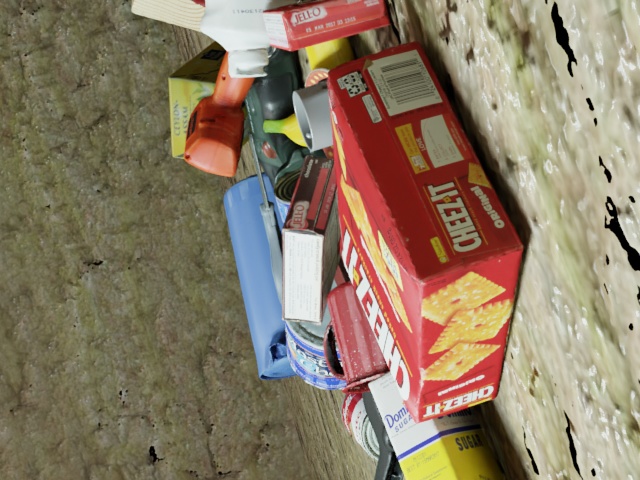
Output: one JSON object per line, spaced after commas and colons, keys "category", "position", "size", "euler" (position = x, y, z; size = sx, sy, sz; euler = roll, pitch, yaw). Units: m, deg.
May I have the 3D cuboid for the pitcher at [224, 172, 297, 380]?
{"category": "pitcher", "position": [-0.035, 0.043, 1.318], "size": [0.149, 0.144, 0.243], "euler": [126, 131, -66]}

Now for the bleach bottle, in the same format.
{"category": "bleach bottle", "position": [-0.071, -0.250, 0.807], "size": [0.068, 0.102, 0.251], "euler": [-134, 40, -82]}

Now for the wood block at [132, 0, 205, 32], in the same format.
{"category": "wood block", "position": [-0.130, -0.307, 1.055], "size": [0.206, 0.090, 0.091], "euler": [-98, 28, -45]}

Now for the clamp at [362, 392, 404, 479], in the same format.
{"category": "clamp", "position": [0.075, 0.187, 0.993], "size": [0.165, 0.036, 0.210], "euler": [-21, 83, 56]}

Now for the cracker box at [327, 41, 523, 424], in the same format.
{"category": "cracker box", "position": [0.062, 0.004, 0.703], "size": [0.214, 0.072, 0.164], "euler": [84, 167, -59]}

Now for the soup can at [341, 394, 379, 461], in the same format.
{"category": "soup can", "position": [0.064, 0.186, 1.098], "size": [0.102, 0.068, 0.068], "euler": [-160, 53, -79]}

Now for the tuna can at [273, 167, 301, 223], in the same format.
{"category": "tuna can", "position": [0.003, -0.040, 0.969], "size": [0.086, 0.086, 0.034], "euler": [-122, 15, -62]}

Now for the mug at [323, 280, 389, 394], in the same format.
{"category": "mug", "position": [0.046, 0.076, 0.865], "size": [0.117, 0.093, 0.081], "euler": [-29, 69, 44]}

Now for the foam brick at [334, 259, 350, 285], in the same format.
{"category": "foam brick", "position": [0.048, 0.044, 0.960], "size": [0.051, 0.053, 0.078], "euler": [85, 165, -57]}

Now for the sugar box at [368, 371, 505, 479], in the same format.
{"category": "sugar box", "position": [0.102, 0.178, 0.777], "size": [0.093, 0.048, 0.176], "euler": [27, -143, -54]}

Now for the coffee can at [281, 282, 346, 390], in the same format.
{"category": "coffee can", "position": [0.013, 0.087, 1.107], "size": [0.140, 0.102, 0.103], "euler": [90, 162, -66]}

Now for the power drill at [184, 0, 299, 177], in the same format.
{"category": "power drill", "position": [-0.070, -0.154, 0.982], "size": [0.184, 0.057, 0.188], "euler": [-88, 21, -57]}

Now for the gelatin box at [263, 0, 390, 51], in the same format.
{"category": "gelatin box", "position": [0.003, -0.158, 0.757], "size": [0.089, 0.073, 0.030], "euler": [-134, 29, -74]}

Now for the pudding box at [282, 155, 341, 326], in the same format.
{"category": "pudding box", "position": [-0.006, 0.001, 0.882], "size": [0.113, 0.039, 0.090], "euler": [89, -167, -45]}

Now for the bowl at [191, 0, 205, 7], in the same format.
{"category": "bowl", "position": [-0.069, -0.277, 0.903], "size": [0.162, 0.055, 0.162], "euler": [7, 101, 42]}

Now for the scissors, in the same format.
{"category": "scissors", "position": [-0.050, -0.010, 1.104], "size": [0.202, 0.016, 0.096], "euler": [78, -178, -52]}

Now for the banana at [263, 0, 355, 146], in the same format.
{"category": "banana", "position": [-0.002, -0.128, 0.895], "size": [0.198, 0.069, 0.037], "euler": [116, 167, -61]}
